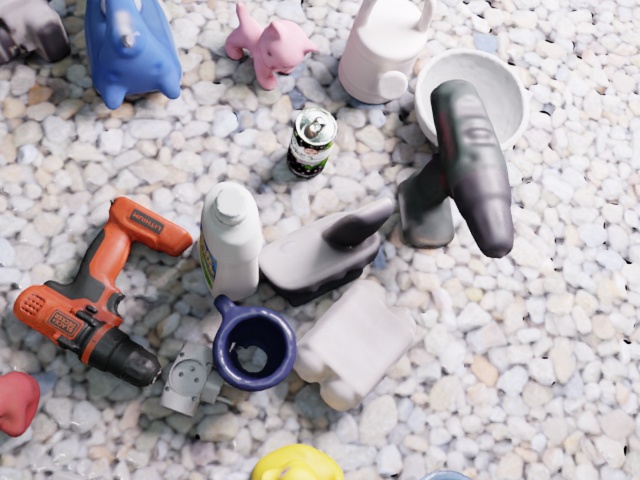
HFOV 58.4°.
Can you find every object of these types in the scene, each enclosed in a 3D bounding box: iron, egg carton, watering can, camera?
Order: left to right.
[{"bbox_3d":[-0.418,-0.284,0.725,0.137,0.100,0.143,-41,83,-18],"label":"camera"},{"bbox_3d":[-0.258,-0.307,0.738,0.119,0.141,0.258,-14,76,-13],"label":"iron"},{"bbox_3d":[0.043,0.126,0.693,0.107,0.069,0.150,42,71,5],"label":"egg carton"},{"bbox_3d":[0.093,-0.265,0.757,0.101,0.194,0.173,-17,76,-14],"label":"watering can"}]

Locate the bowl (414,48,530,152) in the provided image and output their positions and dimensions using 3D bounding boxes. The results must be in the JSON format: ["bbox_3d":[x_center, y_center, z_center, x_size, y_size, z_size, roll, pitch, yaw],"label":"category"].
[{"bbox_3d":[0.204,-0.182,0.813,0.167,0.074,0.167,3,72,-9],"label":"bowl"}]

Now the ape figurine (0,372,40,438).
[{"bbox_3d":[-0.339,0.173,0.601,0.076,0.092,0.078,-36,81,-18],"label":"ape figurine"}]

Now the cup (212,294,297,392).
[{"bbox_3d":[-0.085,0.119,0.660,0.092,0.095,0.117,-35,81,-17],"label":"cup"}]

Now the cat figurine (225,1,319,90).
[{"bbox_3d":[-0.067,-0.269,0.771,0.128,0.117,0.067,42,71,5],"label":"cat figurine"}]

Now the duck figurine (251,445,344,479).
[{"bbox_3d":[-0.022,0.267,0.629,0.104,0.086,0.077,5,72,-8],"label":"duck figurine"}]

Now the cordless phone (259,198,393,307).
[{"bbox_3d":[0.006,0.002,0.664,0.148,0.185,0.094,-29,79,-16],"label":"cordless phone"}]

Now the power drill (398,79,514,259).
[{"bbox_3d":[0.162,-0.064,0.698,0.076,0.208,0.229,-3,73,-10],"label":"power drill"}]

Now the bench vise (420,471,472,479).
[{"bbox_3d":[0.114,0.323,0.564,0.121,0.219,0.208,43,71,6],"label":"bench vise"}]
